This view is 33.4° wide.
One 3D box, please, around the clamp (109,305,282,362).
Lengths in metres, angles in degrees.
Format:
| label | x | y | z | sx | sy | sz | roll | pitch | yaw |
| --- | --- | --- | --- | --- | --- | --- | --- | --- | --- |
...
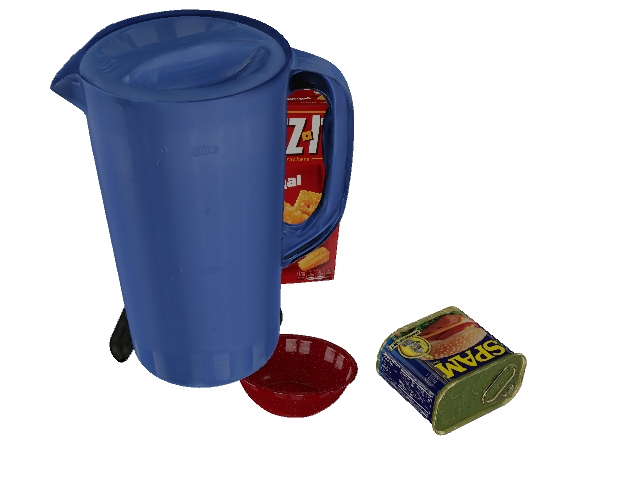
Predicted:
| label | x | y | z | sx | sy | sz | roll | pitch | yaw |
| --- | --- | --- | --- | --- | --- | --- | --- | --- | --- |
| clamp | -0.108 | -0.004 | 0.935 | 0.164 | 0.210 | 0.036 | -1 | 1 | -33 |

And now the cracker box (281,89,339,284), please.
| label | x | y | z | sx | sy | sz | roll | pitch | yaw |
| --- | --- | --- | --- | --- | --- | --- | --- | --- | --- |
| cracker box | -0.060 | -0.056 | 1.184 | 0.164 | 0.214 | 0.072 | -3 | 24 | -18 |

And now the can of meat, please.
| label | x | y | z | sx | sy | sz | roll | pitch | yaw |
| --- | --- | --- | --- | --- | --- | --- | --- | --- | --- |
| can of meat | 0.111 | 0.109 | 0.921 | 0.101 | 0.057 | 0.084 | -19 | 41 | -31 |

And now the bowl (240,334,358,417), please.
| label | x | y | z | sx | sy | sz | roll | pitch | yaw |
| --- | --- | --- | --- | --- | --- | --- | --- | --- | --- |
| bowl | -0.035 | 0.178 | 1.352 | 0.162 | 0.055 | 0.162 | 4 | 21 | -2 |

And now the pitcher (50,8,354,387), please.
| label | x | y | z | sx | sy | sz | roll | pitch | yaw |
| --- | --- | --- | --- | --- | --- | --- | --- | --- | --- |
| pitcher | -0.073 | -0.022 | 0.719 | 0.149 | 0.243 | 0.144 | 26 | 43 | 33 |
